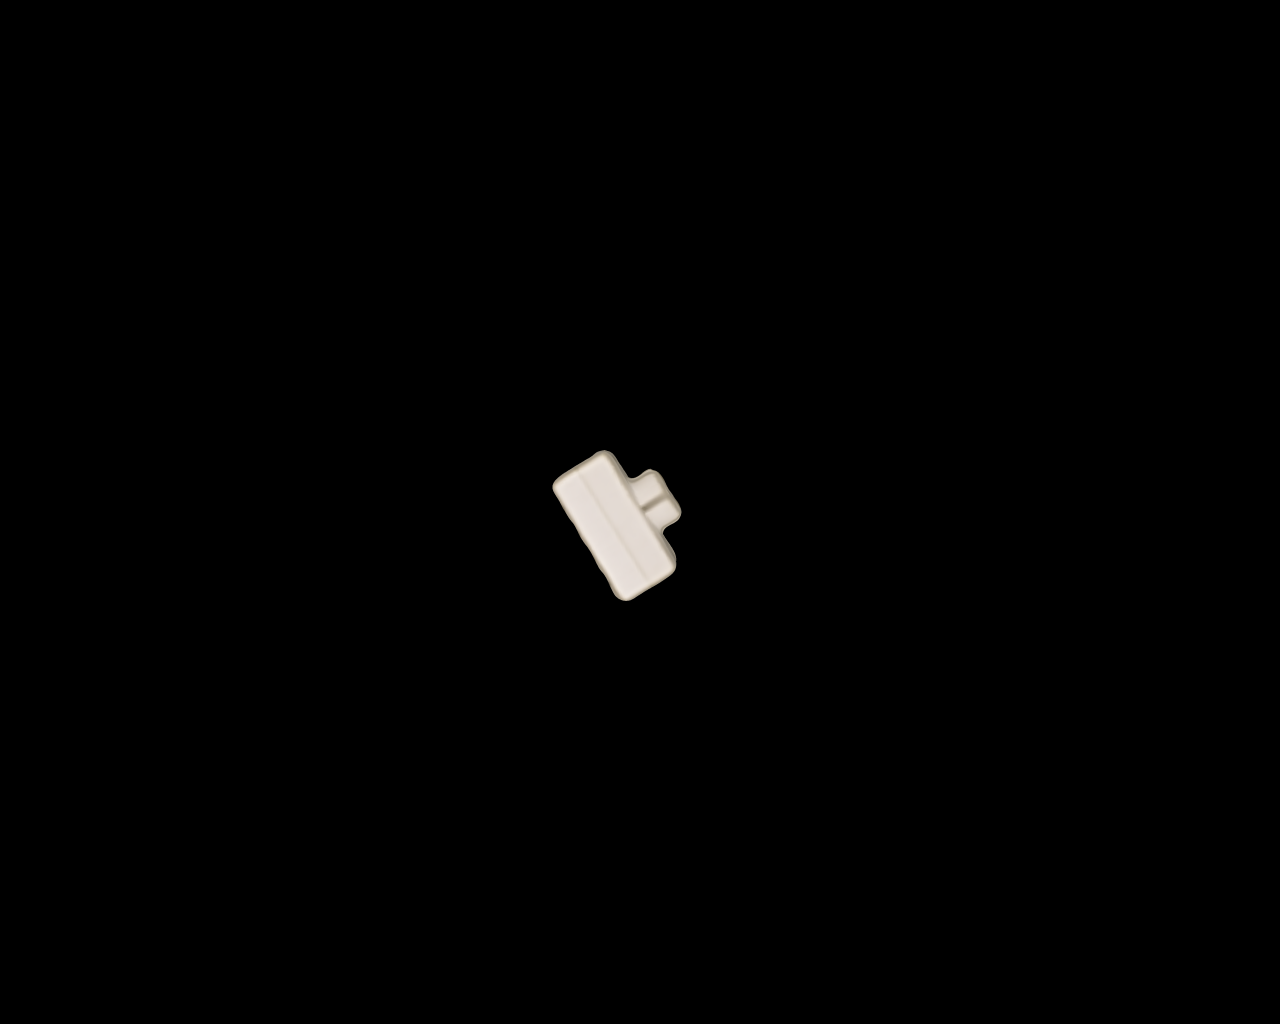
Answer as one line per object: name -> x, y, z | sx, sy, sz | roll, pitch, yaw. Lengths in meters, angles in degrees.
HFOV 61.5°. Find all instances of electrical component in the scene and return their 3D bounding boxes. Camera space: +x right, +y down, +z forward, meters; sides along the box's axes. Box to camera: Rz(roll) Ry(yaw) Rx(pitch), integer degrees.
electrical component -> 0.001, -0.003, 0.650 | 0.076, 0.083, 0.047 | -32, 4, 2
